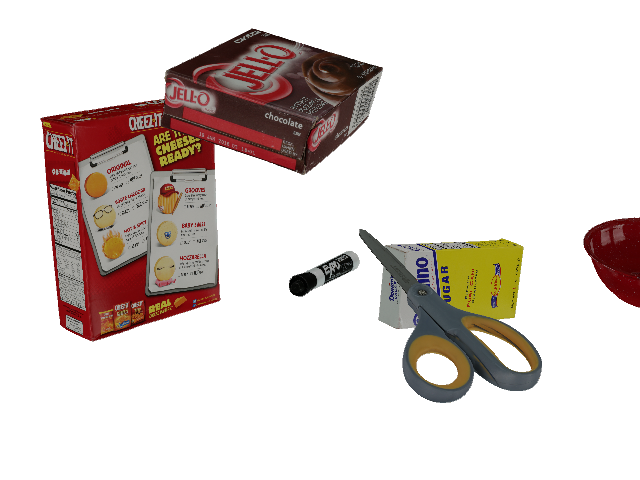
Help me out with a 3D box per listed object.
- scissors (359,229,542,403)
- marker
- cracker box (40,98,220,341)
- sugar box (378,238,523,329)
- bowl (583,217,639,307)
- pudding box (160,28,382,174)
[{"bbox_3d":[0.060,0.050,0.729,0.096,0.016,0.202,-24,40,-32],"label":"scissors"},{"bbox_3d":[0.004,0.029,0.951,0.020,0.020,0.121,0,10,25],"label":"marker"},{"bbox_3d":[-0.185,-0.026,1.063,0.163,0.214,0.072,-17,22,-42],"label":"cracker box"},{"bbox_3d":[0.154,0.050,1.249,0.175,0.093,0.048,-4,14,-33],"label":"sugar box"},{"bbox_3d":[0.365,0.031,1.159,0.162,0.055,0.162,0,26,0],"label":"bowl"},{"bbox_3d":[-0.026,-0.083,0.612,0.090,0.039,0.113,20,27,14],"label":"pudding box"}]
